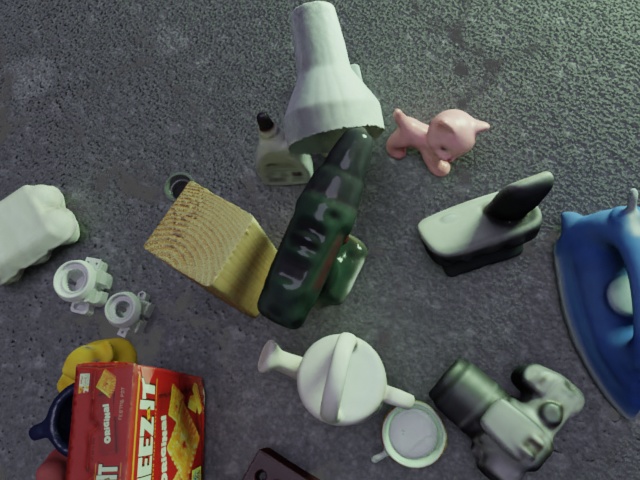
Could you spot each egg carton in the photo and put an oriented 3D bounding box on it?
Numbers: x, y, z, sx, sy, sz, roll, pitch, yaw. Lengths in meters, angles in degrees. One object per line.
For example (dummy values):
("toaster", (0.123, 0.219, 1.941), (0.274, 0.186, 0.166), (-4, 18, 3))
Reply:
("egg carton", (-0.423, -0.009, 0.816), (0.150, 0.069, 0.107), (-36, 72, -5))

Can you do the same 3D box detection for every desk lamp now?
("desk lamp", (0.010, -0.187, 0.743), (0.118, 0.214, 0.203), (-11, 72, 4))

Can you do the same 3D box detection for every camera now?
("camera", (0.207, 0.190, 0.662), (0.136, 0.101, 0.143), (40, 81, 16))

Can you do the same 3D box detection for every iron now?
("iron", (0.357, 0.073, 0.659), (0.118, 0.141, 0.258), (-5, 72, 6))

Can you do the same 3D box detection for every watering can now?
("watering can", (0.017, 0.158, 0.646), (0.172, 0.194, 0.101), (-6, 72, 5))

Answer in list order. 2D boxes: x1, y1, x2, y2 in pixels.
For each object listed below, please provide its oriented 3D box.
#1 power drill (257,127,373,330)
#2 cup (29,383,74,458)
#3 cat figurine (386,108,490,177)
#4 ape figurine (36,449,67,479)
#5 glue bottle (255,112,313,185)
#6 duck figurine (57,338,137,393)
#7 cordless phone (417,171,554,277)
("power drill", (0.006, 0.002, 0.688), (0.075, 0.208, 0.230), (23, 77, 13))
("cup", (-0.285, 0.227, 0.713), (0.117, 0.095, 0.091), (-17, 71, 2))
("cat figurine", (0.153, -0.143, 0.763), (0.127, 0.118, 0.067), (23, 77, 13))
("ape figurine", (-0.313, 0.287, 0.699), (0.078, 0.092, 0.076), (-35, 72, -4))
("glue bottle", (-0.056, -0.121, 0.752), (0.078, 0.173, 0.037), (-1, 73, 7))
("duck figurine", (-0.298, 0.165, 0.738), (0.104, 0.086, 0.077), (-34, 72, -4))
("cordless phone", (0.197, -0.031, 0.688), (0.147, 0.185, 0.094), (-22, 71, 0))
